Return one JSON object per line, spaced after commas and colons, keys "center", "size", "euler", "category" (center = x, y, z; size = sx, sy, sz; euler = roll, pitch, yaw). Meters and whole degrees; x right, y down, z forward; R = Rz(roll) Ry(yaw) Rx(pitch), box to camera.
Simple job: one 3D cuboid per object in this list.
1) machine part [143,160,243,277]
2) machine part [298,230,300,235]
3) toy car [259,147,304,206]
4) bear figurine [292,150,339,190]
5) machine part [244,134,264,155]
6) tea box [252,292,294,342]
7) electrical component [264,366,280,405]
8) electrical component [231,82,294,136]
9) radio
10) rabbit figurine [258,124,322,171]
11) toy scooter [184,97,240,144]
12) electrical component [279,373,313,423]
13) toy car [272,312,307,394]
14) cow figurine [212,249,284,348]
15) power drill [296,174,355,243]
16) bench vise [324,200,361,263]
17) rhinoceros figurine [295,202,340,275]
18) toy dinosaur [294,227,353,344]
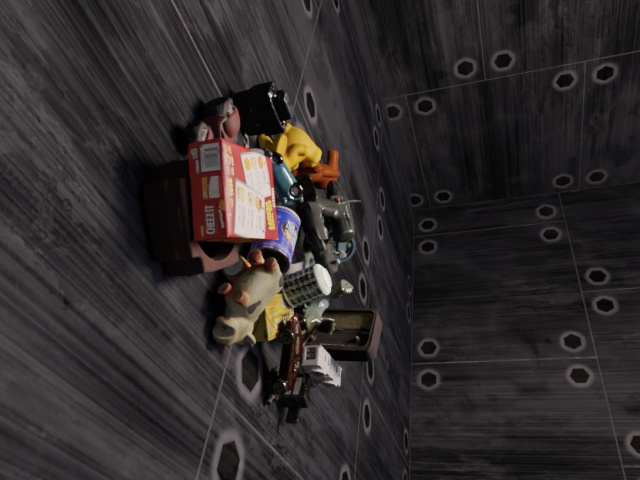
{"center": [-0.225, -0.042, 0.972], "size": [0.201, 0.087, 0.200], "euler": [-21, 103, -70], "category": "machine part"}
{"center": [-0.042, -0.060, 1.619], "size": [0.084, 0.039, 0.139], "euler": [45, 43, -50], "category": "machine part"}
{"center": [-0.117, -0.139, 1.303], "size": [0.161, 0.103, 0.109], "euler": [57, -12, -28], "category": "toy car"}
{"center": [-0.021, -0.222, 1.621], "size": [0.195, 0.120, 0.132], "euler": [22, 60, -64], "category": "bear figurine"}
{"center": [-0.158, -0.118, 1.219], "size": [0.079, 0.079, 0.243], "euler": [5, 78, -72], "category": "machine part"}
{"center": [-0.120, 0.175, 1.244], "size": [0.169, 0.068, 0.098], "euler": [5, 79, -71], "category": "tea box"}
{"center": [-0.112, 0.347, 1.283], "size": [0.094, 0.021, 0.063], "euler": [-54, 134, -63], "category": "electrical component"}
{"center": [-0.133, -0.306, 1.269], "size": [0.114, 0.134, 0.058], "euler": [63, 26, -42], "category": "electrical component"}
{"center": [0.048, 0.260, 1.479], "size": [0.073, 0.230, 0.131], "euler": [63, 32, -46], "category": "radio"}
{"center": [-0.090, -0.214, 1.412], "size": [0.173, 0.122, 0.162], "euler": [-63, 144, -27], "category": "rabbit figurine"}
{"center": [-0.208, -0.202, 1.098], "size": [0.184, 0.075, 0.135], "euler": [-69, 147, -50], "category": "toy scooter"}
{"center": [-0.065, 0.390, 1.334], "size": [0.119, 0.075, 0.047], "euler": [-69, 150, -49], "category": "electrical component"}
{"center": [-0.066, 0.265, 1.251], "size": [0.089, 0.053, 0.202], "euler": [-35, 139, -60], "category": "toy car"}
{"center": [-0.148, 0.131, 1.092], "size": [0.195, 0.086, 0.127], "euler": [-52, 139, -24], "category": "cow figurine"}
{"center": [0.009, -0.108, 1.507], "size": [0.207, 0.086, 0.232], "euler": [32, 34, -50], "category": "power drill"}
{"center": [0.060, -0.012, 1.748], "size": [0.241, 0.129, 0.223], "euler": [-101, -161, -71], "category": "bench vise"}
{"center": [-0.003, -0.004, 1.344], "size": [0.112, 0.073, 0.190], "euler": [150, -77, -76], "category": "rhinoceros figurine"}
{"center": [-0.024, 0.107, 1.472], "size": [0.131, 0.192, 0.405], "euler": [20, 35, -25], "category": "toy dinosaur"}
